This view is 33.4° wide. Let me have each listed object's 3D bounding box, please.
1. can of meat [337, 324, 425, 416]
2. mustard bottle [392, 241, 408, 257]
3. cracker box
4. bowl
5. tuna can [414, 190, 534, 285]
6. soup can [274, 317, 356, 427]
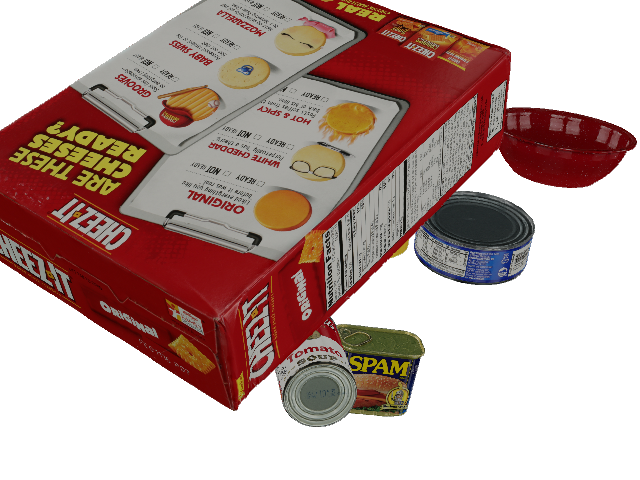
[{"bbox_3d":[0.057,0.147,1.195,0.102,0.084,0.057,7,23,-11],"label":"can of meat"},{"bbox_3d":[0.048,-0.077,1.065,0.096,0.192,0.058,-8,19,-30],"label":"mustard bottle"},{"bbox_3d":[-0.034,-0.040,0.516,0.164,0.072,0.213,27,53,29],"label":"cracker box"},{"bbox_3d":[0.260,-0.099,1.174,0.162,0.055,0.162,6,22,-3],"label":"bowl"},{"bbox_3d":[0.113,-0.002,0.787,0.086,0.034,0.086,5,30,-3],"label":"tuna can"},{"bbox_3d":[-0.008,0.114,0.969,0.068,0.068,0.102,0,24,-10],"label":"soup can"}]
